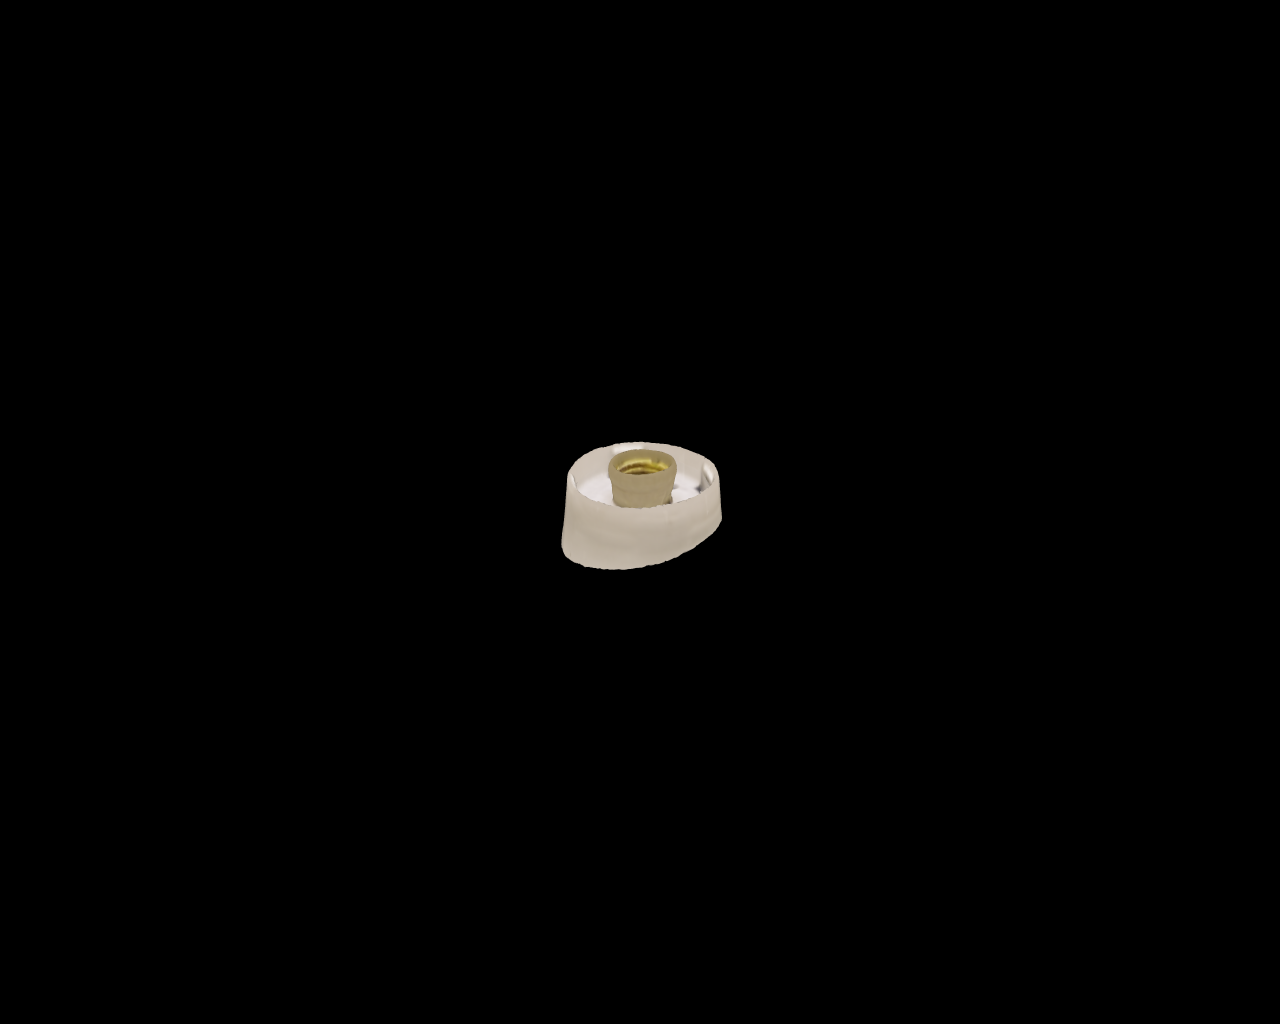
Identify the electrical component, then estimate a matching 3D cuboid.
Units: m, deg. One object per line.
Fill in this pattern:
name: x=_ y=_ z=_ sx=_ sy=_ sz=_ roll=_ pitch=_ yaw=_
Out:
electrical component: x=0.001 y=-0.003 z=0.650 sx=0.099 sy=0.064 sz=0.099 roll=0 pitch=29 yaw=0
